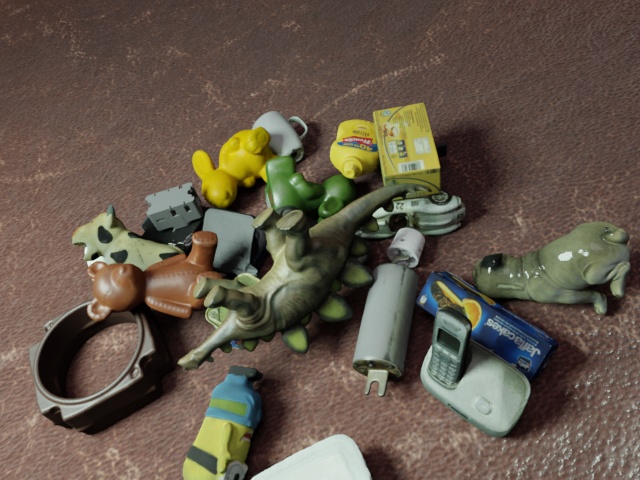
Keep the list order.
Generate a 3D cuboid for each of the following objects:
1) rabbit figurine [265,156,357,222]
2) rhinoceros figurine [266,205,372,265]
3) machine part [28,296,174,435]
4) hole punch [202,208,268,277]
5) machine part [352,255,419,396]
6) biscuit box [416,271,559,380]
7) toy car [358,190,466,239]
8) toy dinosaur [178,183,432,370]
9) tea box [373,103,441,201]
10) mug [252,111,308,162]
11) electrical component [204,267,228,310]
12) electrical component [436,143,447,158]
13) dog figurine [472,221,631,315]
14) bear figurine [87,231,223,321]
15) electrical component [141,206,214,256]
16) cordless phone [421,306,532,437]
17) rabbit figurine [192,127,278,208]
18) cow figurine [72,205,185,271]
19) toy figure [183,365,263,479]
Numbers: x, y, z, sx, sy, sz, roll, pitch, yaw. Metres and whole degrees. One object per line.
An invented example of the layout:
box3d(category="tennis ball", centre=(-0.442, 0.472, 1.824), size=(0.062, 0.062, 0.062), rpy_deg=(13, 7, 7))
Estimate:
box3d(category="rabbit figurine", centre=(-0.007, -0.080, 0.991), size=(0.170, 0.121, 0.159), rpy_deg=(-8, 49, -12))
box3d(category="rhinoceros figurine", centre=(-0.002, -0.003, 0.912), size=(0.112, 0.190, 0.073), rpy_deg=(-49, 29, 33))
box3d(category="machine part", centre=(-0.361, 0.193, 0.884), size=(0.201, 0.087, 0.201), rpy_deg=(-29, 53, -8))
box3d(category="hole punch", centre=(-0.154, 0.008, 0.985), size=(0.142, 0.092, 0.115), rpy_deg=(12, 90, 18))
box3d(category="machine part", centre=(0.103, 0.124, 0.832), size=(0.079, 0.079, 0.243), rpy_deg=(5, 56, 16))
box3d(category="biscuit box", centre=(0.245, 0.121, 0.797), size=(0.203, 0.059, 0.062), rpy_deg=(34, 106, 32))
box3d(category="toy car", centre=(0.153, -0.042, 0.947), size=(0.202, 0.073, 0.056), rpy_deg=(-3, 50, 11))
box3d(category="toy dinosaur", centre=(-0.022, 0.041, 0.814), size=(0.471, 0.198, 0.105), rpy_deg=(-43, 31, -4))
box3d(category="tea box", centre=(0.151, -0.156, 0.945), size=(0.098, 0.068, 0.170), rpy_deg=(-7, 51, 8))
box3d(category="mug", centre=(-0.072, -0.211, 1.131), size=(0.109, 0.080, 0.107), rpy_deg=(-28, 62, -21))
box3d(category="electrical component", centre=(-0.203, 0.094, 0.945), size=(0.063, 0.021, 0.094), rpy_deg=(36, 95, 16))
box3d(category="electrical component", centre=(0.187, -0.145, 1.019), size=(0.119, 0.074, 0.048), rpy_deg=(-10, 53, 1))
box3d(category="dog figurine", centre=(0.333, 0.034, 0.793), size=(0.191, 0.172, 0.121), rpy_deg=(2, 43, 6))
box3d(category="bear figurine", centre=(-0.266, 0.059, 0.857), size=(0.196, 0.132, 0.120), rpy_deg=(5, 51, -23))
box3d(category="electrical component", centre=(-0.277, -0.023, 1.044), size=(0.134, 0.058, 0.115), rpy_deg=(14, 56, 22))
box3d(category="cordless phone", centre=(0.210, 0.164, 0.710), size=(0.147, 0.184, 0.089), rpy_deg=(33, 62, 31))
box3d(category="rabbit figurine", centre=(-0.181, -0.139, 1.069), size=(0.163, 0.121, 0.173), rpy_deg=(15, 59, 28))
box3d(category="cow figurine", centre=(-0.332, 0.021, 0.941), size=(0.195, 0.085, 0.127), rpy_deg=(19, 71, -16))
box3d(category="toy figure", centre=(-0.135, 0.273, 0.775), size=(0.089, 0.082, 0.180), rpy_deg=(-8, 58, 32))
